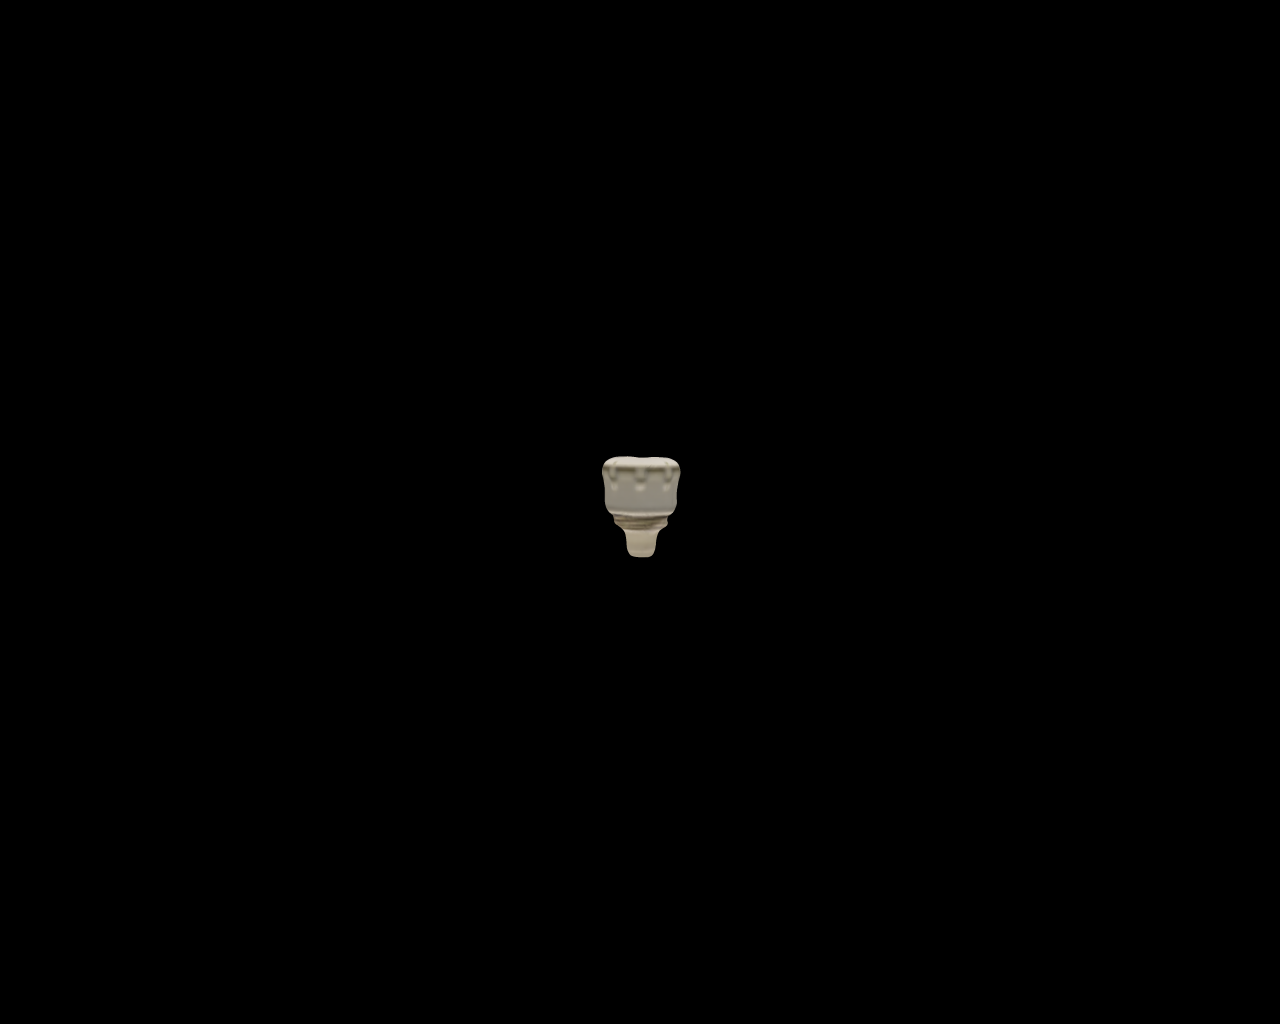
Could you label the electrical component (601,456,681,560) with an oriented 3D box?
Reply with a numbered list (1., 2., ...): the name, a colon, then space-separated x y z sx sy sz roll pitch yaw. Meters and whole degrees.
1. electrical component: 0.001 -0.003 0.650 0.048 0.062 0.048 0 5 0
